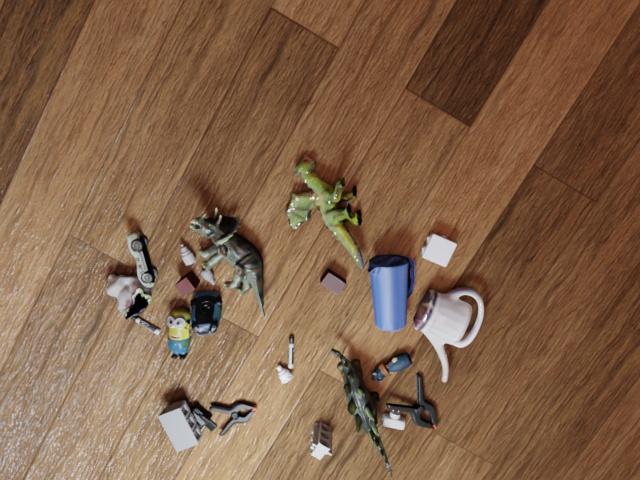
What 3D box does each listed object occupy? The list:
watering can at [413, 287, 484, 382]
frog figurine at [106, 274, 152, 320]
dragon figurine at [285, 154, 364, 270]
[{"bbox_3d":[0.421,0.310,1.768,0.224,0.105,0.345,23,100,-2],"label":"watering can"},{"bbox_3d":[-0.667,0.185,1.785,0.161,0.123,0.135,28,114,32],"label":"frog figurine"},{"bbox_3d":[0.005,-0.087,1.723,0.242,0.123,0.407,-6,99,20],"label":"dragon figurine"}]
